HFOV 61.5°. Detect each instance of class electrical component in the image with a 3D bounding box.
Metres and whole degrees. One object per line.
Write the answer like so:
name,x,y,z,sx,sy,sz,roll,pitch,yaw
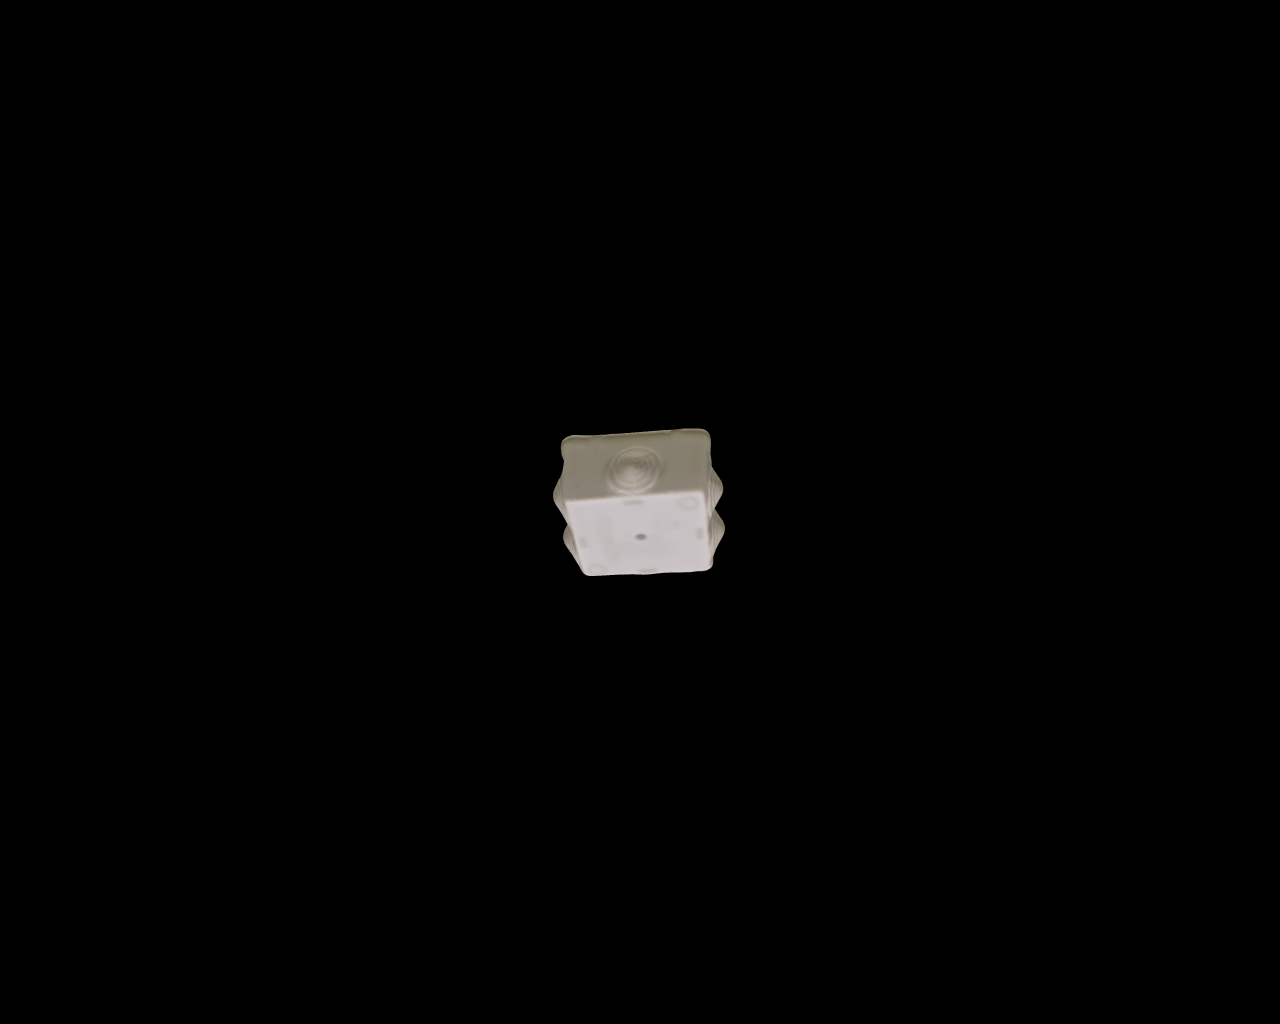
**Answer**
electrical component,0.001,-0.003,0.650,0.100,0.048,0.099,-3,-37,4
